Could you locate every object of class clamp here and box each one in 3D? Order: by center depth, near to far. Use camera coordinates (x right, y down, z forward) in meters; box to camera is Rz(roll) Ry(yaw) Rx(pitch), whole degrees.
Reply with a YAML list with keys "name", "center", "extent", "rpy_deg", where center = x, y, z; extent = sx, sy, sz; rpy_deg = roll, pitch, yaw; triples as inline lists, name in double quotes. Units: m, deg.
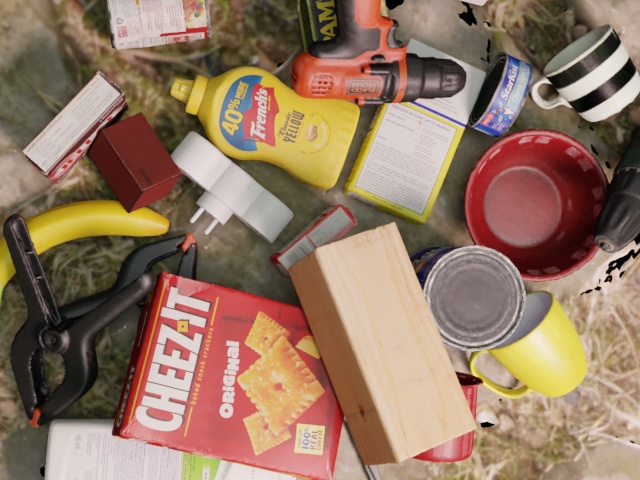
- name: "clamp"
  center: [-0.246, 0.091, 1.051]
  extent: [0.165, 0.036, 0.210]
  rpy_deg: [15, 106, 15]
- name: "clamp"
  center: [-0.178, 0.070, 1.095]
  extent: [0.171, 0.039, 0.120]
  rpy_deg: [-41, 95, -3]

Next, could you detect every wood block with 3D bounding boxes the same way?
- name: "wood block"
  center: [0.056, 0.100, 1.014]
  extent: [0.090, 0.091, 0.206]
  rpy_deg: [-19, 84, -23]

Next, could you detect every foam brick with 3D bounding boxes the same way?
- name: "foam brick"
  center: [-0.187, -0.078, 1.076]
  extent: [0.052, 0.051, 0.078]
  rpy_deg: [-29, 82, -36]

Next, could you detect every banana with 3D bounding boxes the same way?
- name: "banana"
  center: [-0.256, -0.003, 1.090]
  extent: [0.197, 0.037, 0.069]
  rpy_deg: [-23, 109, -6]

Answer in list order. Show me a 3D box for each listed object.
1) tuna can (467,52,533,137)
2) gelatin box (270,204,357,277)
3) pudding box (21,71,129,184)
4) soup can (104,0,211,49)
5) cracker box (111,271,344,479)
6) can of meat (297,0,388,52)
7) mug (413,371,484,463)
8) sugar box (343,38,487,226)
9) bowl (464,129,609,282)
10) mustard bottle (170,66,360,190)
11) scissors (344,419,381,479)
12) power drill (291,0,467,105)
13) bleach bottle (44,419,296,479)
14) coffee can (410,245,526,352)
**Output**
- name: "tuna can"
  center: [0.189, -0.152, 1.124]
  extent: [0.033, 0.086, 0.086]
  rpy_deg: [23, 86, -8]
- name: "gelatin box"
  center: [-0.007, 0.001, 1.102]
  extent: [0.089, 0.073, 0.030]
  rpy_deg: [-40, 95, -7]
- name: "pudding box"
  center: [-0.242, -0.110, 1.064]
  extent: [0.039, 0.090, 0.113]
  rpy_deg: [41, 84, -5]
- name: "soup can"
  center: [-0.166, -0.234, 1.087]
  extent: [0.102, 0.068, 0.068]
  rpy_deg: [-9, 90, -7]
- name: "cracker box"
  center: [-0.078, 0.137, 1.050]
  extent: [0.213, 0.072, 0.164]
  rpy_deg: [16, 75, -14]
- name: "can of meat"
  center: [0.027, -0.215, 1.119]
  extent: [0.084, 0.057, 0.102]
  rpy_deg: [-9, 91, -10]
- name: "mug"
  center: [0.109, 0.181, 1.112]
  extent: [0.117, 0.093, 0.081]
  rpy_deg: [4, 94, 14]
- name: "sugar box"
  center: [0.100, -0.114, 1.133]
  extent: [0.093, 0.048, 0.176]
  rpy_deg: [24, 83, -6]
- name: "bowl"
  center: [0.226, -0.036, 1.142]
  extent: [0.162, 0.055, 0.162]
  rpy_deg: [0, 89, -8]
- name: "mustard bottle"
  center: [-0.062, -0.126, 1.104]
  extent: [0.191, 0.058, 0.096]
  rpy_deg: [20, 88, -6]
- name: "scissors"
  center: [0.010, 0.177, 1.129]
  extent: [0.096, 0.016, 0.202]
  rpy_deg: [-7, 89, -10]
- name: "power drill"
  center: [0.071, -0.218, 1.036]
  extent: [0.184, 0.057, 0.188]
  rpy_deg: [-3, 125, -18]
- name: "bleach bottle"
  center: [-0.149, 0.236, 1.084]
  extent: [0.250, 0.068, 0.102]
  rpy_deg: [5, 81, -9]
- name: "coffee can"
  center: [0.138, 0.057, 1.086]
  extent: [0.102, 0.140, 0.103]
  rpy_deg: [0, 89, -8]
